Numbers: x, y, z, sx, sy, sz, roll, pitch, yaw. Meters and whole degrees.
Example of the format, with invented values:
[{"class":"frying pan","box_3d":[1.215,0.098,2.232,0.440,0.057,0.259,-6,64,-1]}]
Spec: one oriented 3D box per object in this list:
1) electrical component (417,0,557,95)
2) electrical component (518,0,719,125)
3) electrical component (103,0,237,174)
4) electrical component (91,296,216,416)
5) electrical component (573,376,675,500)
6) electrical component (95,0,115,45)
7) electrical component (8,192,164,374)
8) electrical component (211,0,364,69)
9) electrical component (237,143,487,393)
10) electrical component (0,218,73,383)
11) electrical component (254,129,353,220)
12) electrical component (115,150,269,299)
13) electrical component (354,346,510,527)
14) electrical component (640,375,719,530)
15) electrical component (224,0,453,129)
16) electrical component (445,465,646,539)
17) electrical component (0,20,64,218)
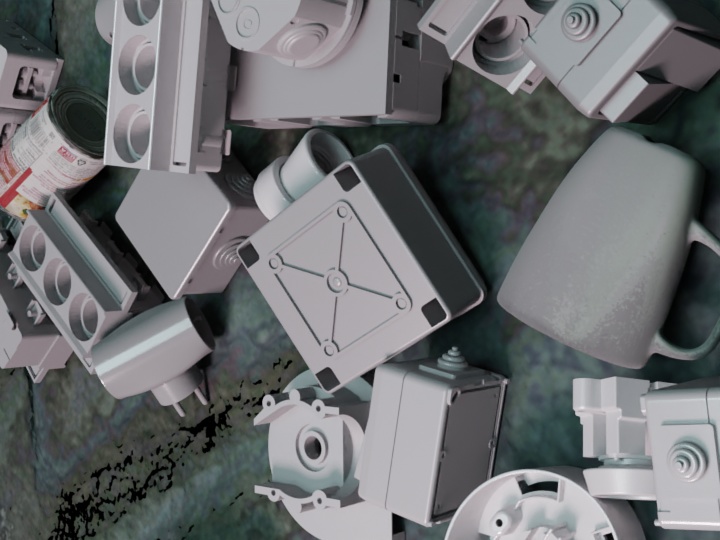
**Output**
[{"class":"electrical component","box_3d":[0.095,-0.163,0.563,0.121,0.079,0.063,-50,32,29]},{"class":"electrical component","box_3d":[0.129,-0.109,0.519,0.061,0.096,0.061,-50,65,29]},{"class":"electrical component","box_3d":[-0.114,-0.122,0.660,0.079,0.063,0.121,10,97,39]},{"class":"electrical component","box_3d":[-0.138,0.070,0.770,0.077,0.043,0.079,-28,110,5]},{"class":"electrical component","box_3d":[0.136,0.085,0.535,0.048,0.066,0.055,148,128,-66]},{"class":"electrical component","box_3d":[-0.154,-0.169,0.787,0.077,0.043,0.079,5,95,40]},{"class":"electrical component","box_3d":[-0.207,0.009,0.822,0.121,0.063,0.078,46,118,30]},{"class":"electrical component","box_3d":[-0.041,-0.157,0.607,0.080,0.051,0.080,1,91,40]},{"class":"electrical component","box_3d":[0.000,0.000,0.636,0.109,0.056,0.108,-35,86,35]},{"class":"electrical component","box_3d":[-0.286,0.022,0.887,0.078,0.063,0.121,-51,61,28]},{"class":"electrical component","box_3d":[-0.036,-0.058,0.690,0.055,0.045,0.045,-35,69,35]},{"class":"electrical component","box_3d":[-0.115,-0.040,0.754,0.099,0.048,0.099,51,120,27]},{"class":"electrical component","box_3d":[0.040,0.089,0.618,0.061,0.062,0.096,14,100,39]},{"class":"electrical component","box_3d":[0.172,0.081,0.486,0.061,0.096,0.061,-9,85,39]},{"class":"electrical component","box_3d":[-0.021,-0.135,0.666,0.150,0.062,0.089,5,94,40]},{"class":"electrical component","box_3d":[0.099,0.153,0.569,0.099,0.064,0.099,1,92,40]},{"class":"electrical component","box_3d":[-0.322,-0.131,0.916,0.089,0.062,0.150,37,113,33]}]
